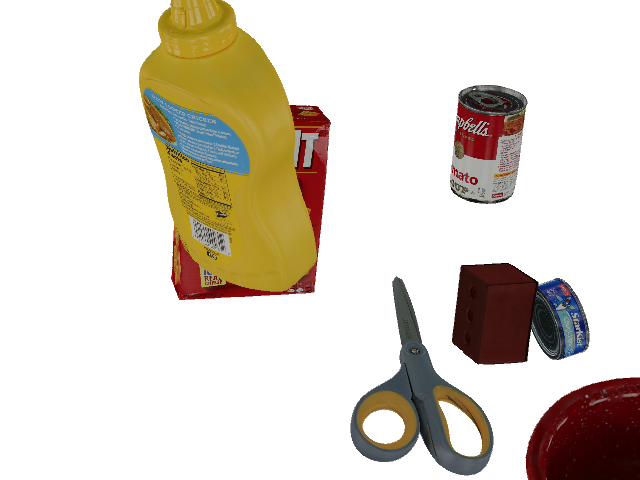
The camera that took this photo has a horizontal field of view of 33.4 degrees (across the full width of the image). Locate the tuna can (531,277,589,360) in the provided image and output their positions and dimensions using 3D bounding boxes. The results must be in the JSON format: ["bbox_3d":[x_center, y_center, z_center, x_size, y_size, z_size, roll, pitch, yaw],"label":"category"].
[{"bbox_3d":[0.257,0.086,1.166,0.033,0.086,0.086,-17,3,-10],"label":"tuna can"}]

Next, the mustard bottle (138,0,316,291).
[{"bbox_3d":[-0.057,-0.061,0.604,0.096,0.191,0.058,27,54,32],"label":"mustard bottle"}]

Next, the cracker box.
[{"bbox_3d":[-0.081,-0.042,1.208,0.164,0.214,0.072,-1,23,-17],"label":"cracker box"}]

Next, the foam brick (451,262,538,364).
[{"bbox_3d":[0.154,0.064,0.947,0.051,0.078,0.053,-3,19,-21],"label":"foam brick"}]

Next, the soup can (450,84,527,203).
[{"bbox_3d":[0.168,-0.097,1.076,0.068,0.102,0.068,1,32,-1],"label":"soup can"}]

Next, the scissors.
[{"bbox_3d":[0.047,0.085,0.711,0.096,0.016,0.202,-6,33,-18],"label":"scissors"}]

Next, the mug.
[{"bbox_3d":[0.127,0.110,0.372,0.117,0.081,0.093,5,37,8],"label":"mug"}]
